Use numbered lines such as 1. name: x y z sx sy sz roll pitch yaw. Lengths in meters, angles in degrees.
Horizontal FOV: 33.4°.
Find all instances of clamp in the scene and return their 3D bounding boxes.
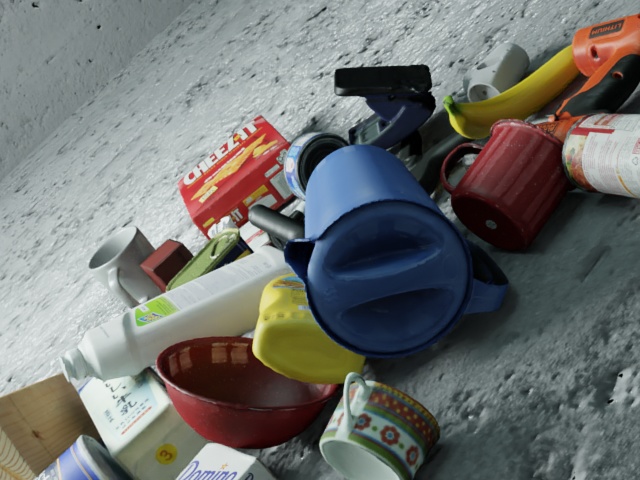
1. clamp: 0.110 -0.076 1.146 0.165 0.036 0.209 -16 29 49
2. clamp: -0.007 0.001 1.108 0.120 0.039 0.171 3 17 -14

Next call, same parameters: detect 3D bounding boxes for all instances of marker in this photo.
1. marker: -0.005 -0.054 1.313 0.121 0.020 0.020 -49 24 -22

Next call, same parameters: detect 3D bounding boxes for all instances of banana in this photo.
1. banana: 0.204 -0.148 1.094 0.197 0.037 0.070 -27 -25 -23

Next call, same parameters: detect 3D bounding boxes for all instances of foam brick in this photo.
1. foam brick: -0.172 0.045 1.311 0.053 0.078 0.051 -44 21 -16

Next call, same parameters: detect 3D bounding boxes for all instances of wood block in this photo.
1. wood block: -0.305 0.208 1.084 0.090 0.091 0.206 -37 -4 6

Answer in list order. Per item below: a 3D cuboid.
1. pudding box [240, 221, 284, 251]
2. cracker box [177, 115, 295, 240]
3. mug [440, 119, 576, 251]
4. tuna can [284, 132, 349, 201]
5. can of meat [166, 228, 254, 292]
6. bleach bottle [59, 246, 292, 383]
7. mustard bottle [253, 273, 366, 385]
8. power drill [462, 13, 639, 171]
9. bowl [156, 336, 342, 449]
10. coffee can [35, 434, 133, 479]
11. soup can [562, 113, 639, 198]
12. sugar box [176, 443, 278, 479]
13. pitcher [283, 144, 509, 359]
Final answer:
1. pudding box: -0.090 0.022 1.277 0.090 0.039 0.113 -39 20 2
2. cracker box: -0.107 -0.083 1.463 0.164 0.072 0.214 -39 21 0
3. mug: 0.158 -0.049 0.934 0.117 0.093 0.081 27 69 30
4. tuna can: 0.002 -0.086 1.275 0.086 0.086 0.034 -45 25 -15
5. can of meat: -0.104 0.051 1.179 0.102 0.084 0.058 -48 23 -20
6. bleach bottle: -0.141 0.081 1.080 0.250 0.068 0.103 -21 17 -20
7. mustard bottle: -0.008 0.070 0.977 0.191 0.096 0.058 -90 11 -75
8. power drill: 0.240 -0.129 1.021 0.185 0.057 0.187 -1 46 54
9. bowl: -0.064 0.136 0.924 0.162 0.055 0.162 8 15 -2
10. coffee can: -0.230 0.259 0.952 0.140 0.102 0.103 -42 22 -7
11. soup can: 0.254 -0.067 0.859 0.068 0.068 0.102 -45 23 -13
12. sugar box: -0.117 0.248 0.871 0.176 0.048 0.093 -50 24 -23
13. pitcher: 0.057 -0.002 0.936 0.145 0.149 0.243 -31 18 7
